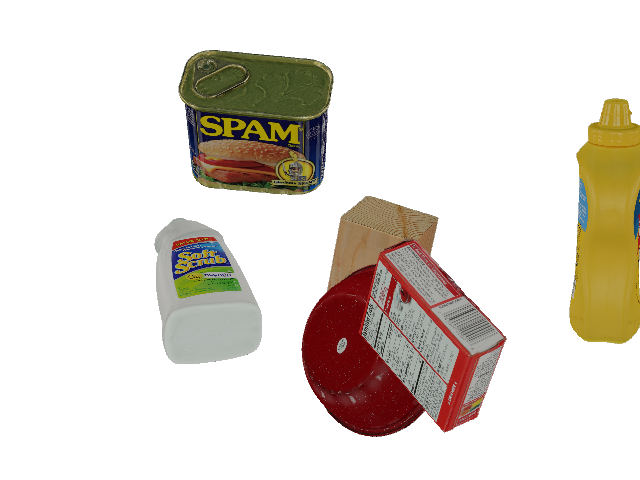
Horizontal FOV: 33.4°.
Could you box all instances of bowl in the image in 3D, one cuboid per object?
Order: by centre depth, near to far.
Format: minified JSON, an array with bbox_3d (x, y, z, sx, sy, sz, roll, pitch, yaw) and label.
[{"bbox_3d":[0.035,0.097,0.974,0.162,0.162,0.055,0,-10,42],"label":"bowl"}]

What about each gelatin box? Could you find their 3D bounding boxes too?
[{"bbox_3d":[0.063,0.054,0.619,0.030,0.073,0.089,-21,52,-27],"label":"gelatin box"}]

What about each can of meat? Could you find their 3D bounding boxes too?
[{"bbox_3d":[-0.044,-0.079,0.745,0.102,0.057,0.084,6,-39,3],"label":"can of meat"}]

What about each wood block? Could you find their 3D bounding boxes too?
[{"bbox_3d":[0.061,0.067,1.214,0.090,0.206,0.090,18,24,18],"label":"wood block"}]

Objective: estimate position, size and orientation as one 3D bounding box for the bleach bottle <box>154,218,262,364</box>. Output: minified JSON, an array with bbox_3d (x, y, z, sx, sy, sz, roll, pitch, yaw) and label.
[{"bbox_3d":[-0.138,0.039,1.144,0.102,0.068,0.251,-5,26,-16],"label":"bleach bottle"}]

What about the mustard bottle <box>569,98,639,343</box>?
[{"bbox_3d":[0.236,-0.020,0.871,0.058,0.192,0.096,3,19,16],"label":"mustard bottle"}]
